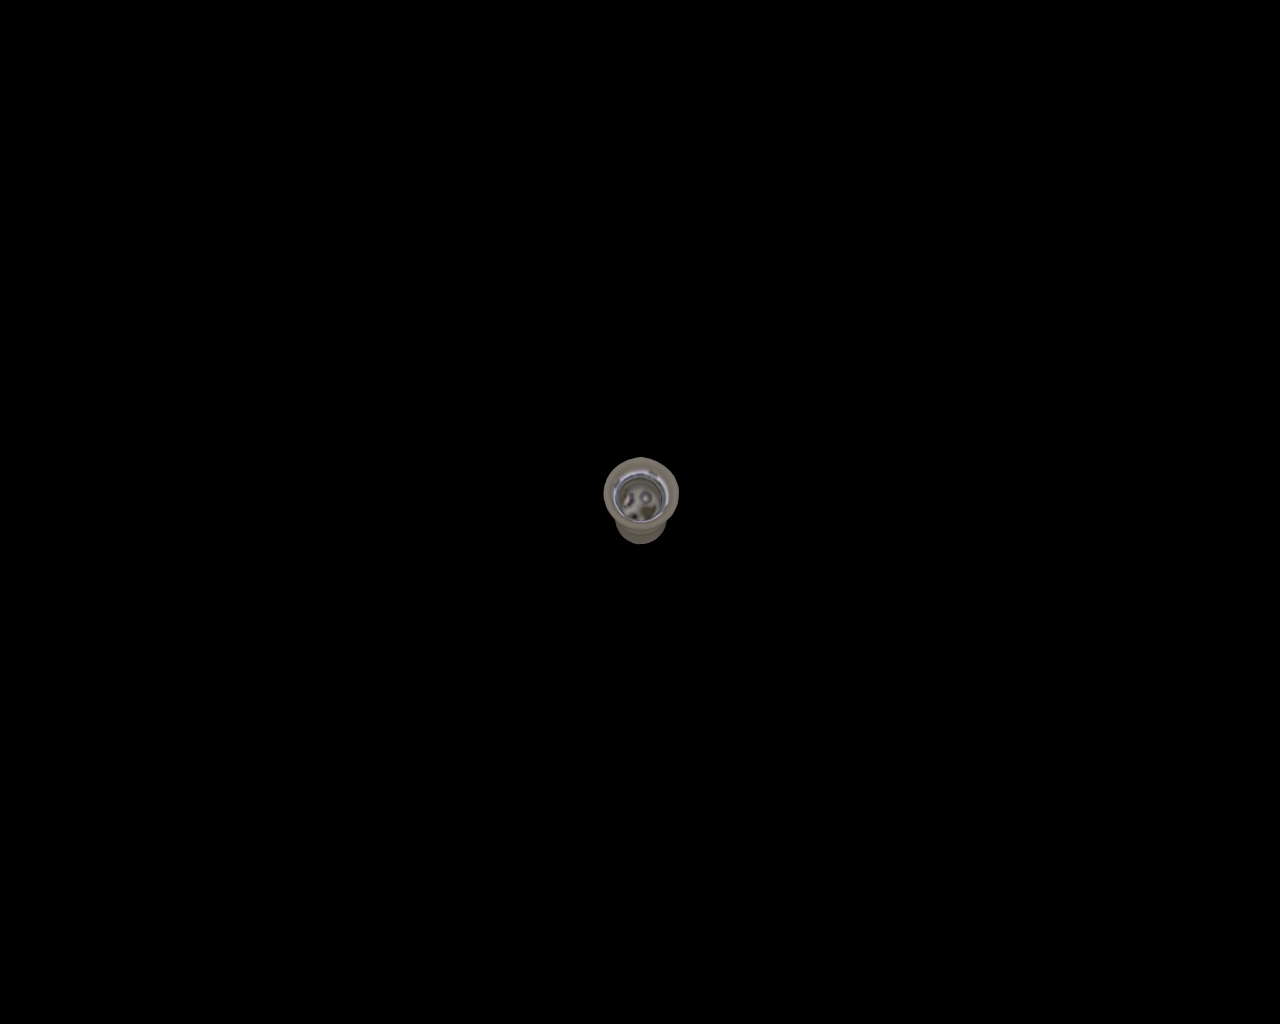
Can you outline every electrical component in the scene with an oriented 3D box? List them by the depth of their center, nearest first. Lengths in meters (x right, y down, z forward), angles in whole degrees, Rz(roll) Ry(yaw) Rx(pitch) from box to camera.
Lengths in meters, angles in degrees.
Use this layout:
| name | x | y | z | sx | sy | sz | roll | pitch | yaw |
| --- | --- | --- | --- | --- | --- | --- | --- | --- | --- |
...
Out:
| name | x | y | z | sx | sy | sz | roll | pitch | yaw |
| --- | --- | --- | --- | --- | --- | --- | --- | --- | --- |
| electrical component | 0.001 | -0.003 | 0.650 | 0.044 | 0.044 | 0.065 | 0 | -16 | 0 |
